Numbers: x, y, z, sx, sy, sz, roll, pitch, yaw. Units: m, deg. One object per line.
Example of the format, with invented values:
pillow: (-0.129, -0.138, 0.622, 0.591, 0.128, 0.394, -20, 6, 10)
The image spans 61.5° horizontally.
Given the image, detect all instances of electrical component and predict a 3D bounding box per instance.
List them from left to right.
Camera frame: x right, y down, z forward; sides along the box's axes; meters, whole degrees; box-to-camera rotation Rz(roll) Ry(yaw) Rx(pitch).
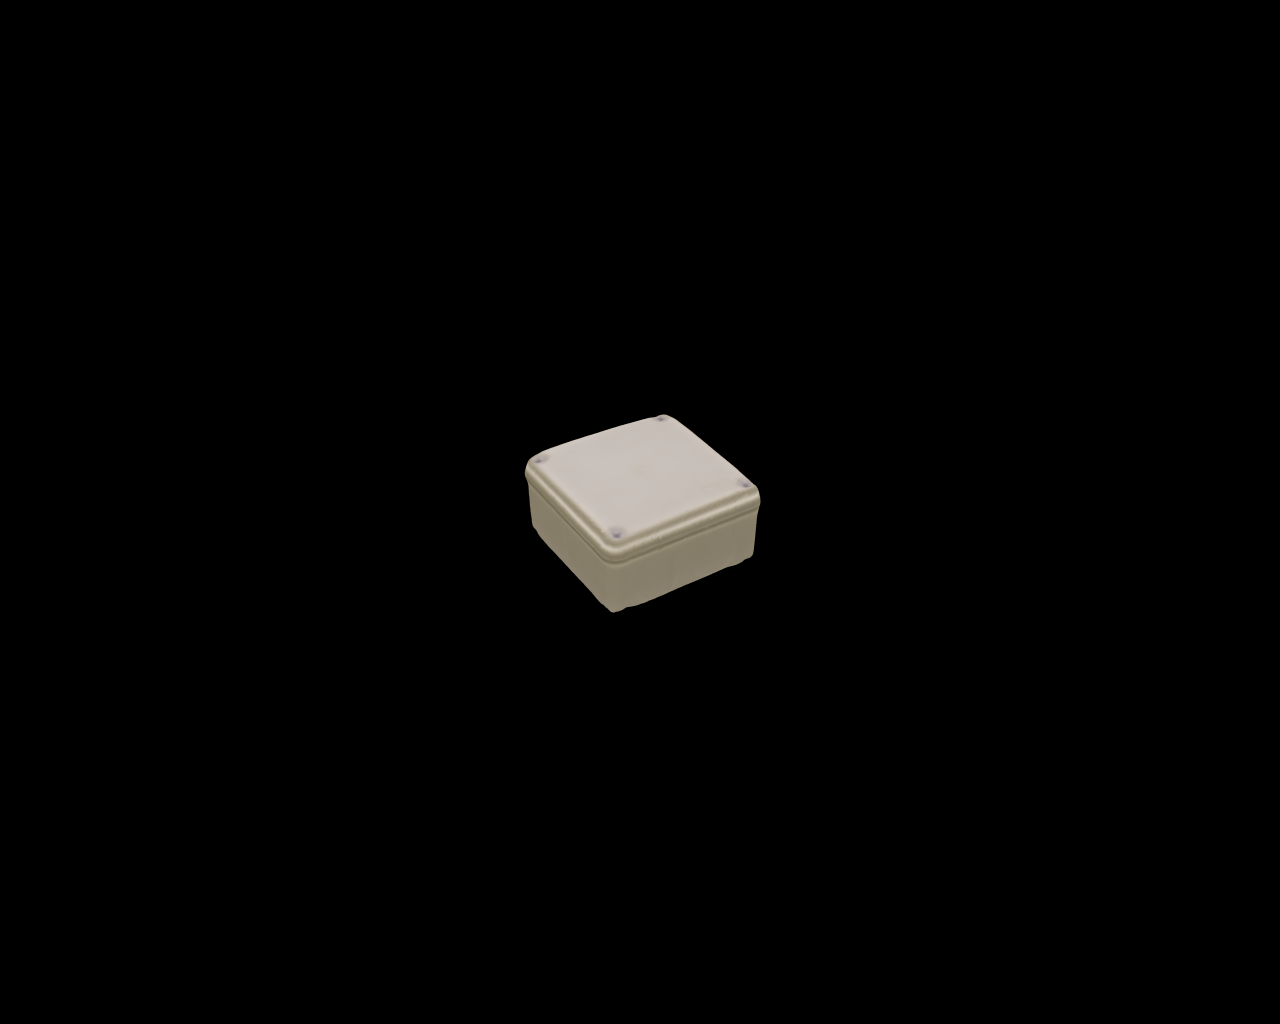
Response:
electrical component: (0.001, -0.003, 0.650, 0.109, 0.056, 0.109, -20, 41, -25)
